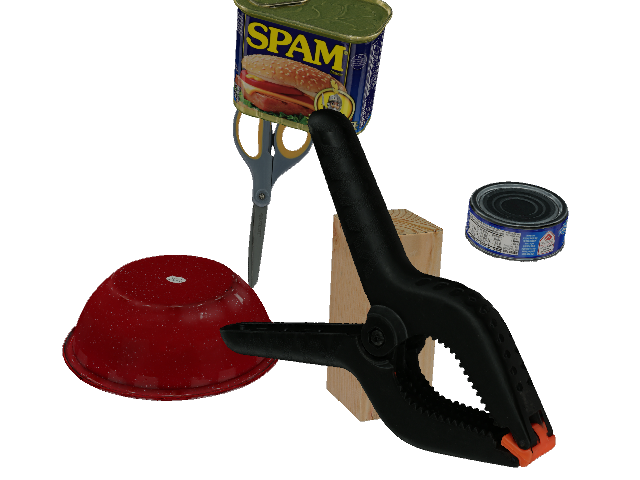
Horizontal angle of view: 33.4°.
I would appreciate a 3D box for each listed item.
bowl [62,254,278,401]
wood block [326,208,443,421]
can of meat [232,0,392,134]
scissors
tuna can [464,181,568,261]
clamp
[{"bbox_3d":[-0.107,0.053,0.779,0.162,0.055,0.162,2,22,-1],"label":"bowl"},{"bbox_3d":[0.067,0.078,1.154,0.090,0.206,0.091,-5,19,-23],"label":"wood block"},{"bbox_3d":[-0.009,-0.123,0.720,0.102,0.084,0.057,17,41,12],"label":"can of meat"},{"bbox_3d":[-0.044,-0.055,1.127,0.096,0.202,0.016,-8,-8,-10],"label":"scissors"},{"bbox_3d":[0.168,-0.018,0.916,0.086,0.034,0.086,1,30,-1],"label":"tuna can"},{"bbox_3d":[0.039,0.037,0.569,0.210,0.165,0.036,33,29,30],"label":"clamp"}]
